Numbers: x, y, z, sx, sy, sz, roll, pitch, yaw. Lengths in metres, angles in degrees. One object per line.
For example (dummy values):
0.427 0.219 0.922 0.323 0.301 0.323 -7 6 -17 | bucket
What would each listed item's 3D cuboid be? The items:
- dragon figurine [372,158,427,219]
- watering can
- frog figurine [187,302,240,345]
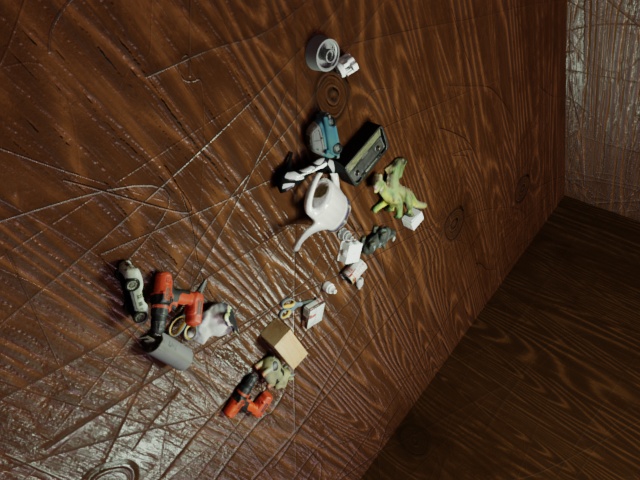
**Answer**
0.340 -0.223 2.166 0.123 0.239 0.413 18 22 40 | dragon figurine
0.006 -0.092 1.829 0.104 0.352 0.221 6 -20 36 | watering can
-0.360 0.277 1.689 0.159 0.125 0.135 -16 -24 4 | frog figurine
